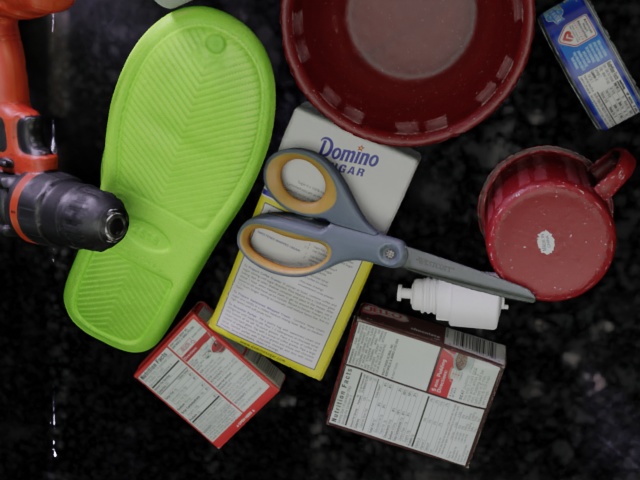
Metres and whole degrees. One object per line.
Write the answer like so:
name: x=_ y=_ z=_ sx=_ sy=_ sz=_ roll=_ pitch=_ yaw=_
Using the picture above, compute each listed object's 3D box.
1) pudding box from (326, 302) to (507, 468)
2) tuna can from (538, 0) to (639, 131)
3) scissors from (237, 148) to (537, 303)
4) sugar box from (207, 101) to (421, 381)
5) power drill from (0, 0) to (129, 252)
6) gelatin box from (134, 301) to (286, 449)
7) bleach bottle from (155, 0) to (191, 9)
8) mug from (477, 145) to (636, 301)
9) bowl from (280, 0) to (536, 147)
pudding box: x=0.069 y=0.106 z=0.777 sx=0.113 sy=0.039 sz=0.090 roll=18 pitch=110 yaw=6
tuna can: x=0.171 y=-0.112 z=0.670 sx=0.034 sy=0.086 sz=0.086 roll=-29 pitch=100 yaw=18
scissors: x=0.040 y=-0.011 z=0.696 sx=0.202 sy=0.016 sz=0.096 roll=2 pitch=100 yaw=19
sugar box: x=-0.005 y=0.001 z=0.754 sx=0.093 sy=0.048 sz=0.176 roll=25 pitch=105 yaw=3
power drill: x=-0.195 y=-0.090 z=0.715 sx=0.185 sy=0.057 sz=0.188 roll=13 pitch=106 yaw=38
gelatin box: x=-0.083 y=0.101 z=0.804 sx=0.089 sy=0.030 sz=0.073 roll=42 pitch=110 yaw=-5
bleach bottle: x=-0.003 y=-0.233 z=0.632 sx=0.251 sy=0.068 sz=0.102 roll=-22 pitch=78 yaw=13
mug: x=0.159 y=-0.016 z=0.702 sx=0.117 sy=0.081 sz=0.093 roll=-40 pitch=97 yaw=17
bowl: x=0.057 y=-0.145 z=0.694 sx=0.162 sy=0.055 sz=0.162 roll=3 pitch=107 yaw=8
